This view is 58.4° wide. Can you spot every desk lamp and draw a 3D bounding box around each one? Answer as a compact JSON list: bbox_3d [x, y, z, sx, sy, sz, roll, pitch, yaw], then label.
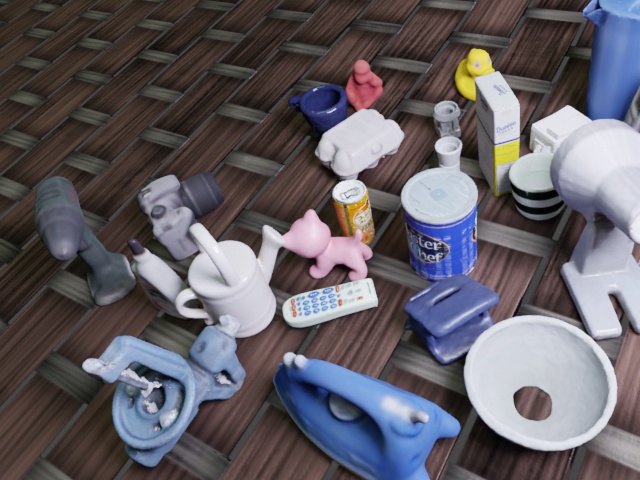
[{"bbox_3d":[0.375,-0.017,0.726,0.118,0.214,0.203,-11,48,6],"label":"desk lamp"}]

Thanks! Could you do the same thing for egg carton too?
[{"bbox_3d":[0.072,-0.172,1.036,0.150,0.069,0.107,-36,51,-16],"label":"egg carton"}]

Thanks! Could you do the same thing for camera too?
[{"bbox_3d":[-0.236,-0.062,1.001,0.137,0.101,0.142,-30,49,-11],"label":"camera"}]

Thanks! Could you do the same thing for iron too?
[{"bbox_3d":[0.029,0.191,0.687,0.257,0.142,0.119,19,58,28],"label":"iron"}]

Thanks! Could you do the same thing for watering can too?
[{"bbox_3d":[-0.130,0.044,0.820,0.100,0.194,0.173,22,59,30],"label":"watering can"}]

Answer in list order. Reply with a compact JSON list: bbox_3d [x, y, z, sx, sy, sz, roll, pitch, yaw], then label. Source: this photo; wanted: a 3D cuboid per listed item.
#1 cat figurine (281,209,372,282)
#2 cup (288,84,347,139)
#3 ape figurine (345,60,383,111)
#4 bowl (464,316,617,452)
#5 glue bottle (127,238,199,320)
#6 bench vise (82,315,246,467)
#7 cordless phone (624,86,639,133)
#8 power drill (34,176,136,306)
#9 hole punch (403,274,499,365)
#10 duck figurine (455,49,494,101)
[{"bbox_3d":[0.008,0.003,0.870,0.127,0.118,0.067,0,50,15],"label":"cat figurine"},{"bbox_3d":[0.001,-0.233,1.089,0.117,0.095,0.092,8,53,21],"label":"cup"},{"bbox_3d":[0.084,-0.314,1.138,0.077,0.092,0.076,-9,49,8],"label":"ape figurine"},{"bbox_3d":[0.257,0.178,0.683,0.167,0.075,0.167,-7,49,9],"label":"bowl"},{"bbox_3d":[-0.245,0.054,0.855,0.078,0.173,0.037,13,55,24],"label":"glue bottle"},{"bbox_3d":[-0.197,0.159,0.721,0.121,0.220,0.207,11,54,23],"label":"bench vise"},{"bbox_3d":[0.470,-0.146,0.830,0.094,0.185,0.147,-3,50,13],"label":"cordless phone"},{"bbox_3d":[-0.376,0.007,0.907,0.076,0.209,0.229,-30,49,-11],"label":"power drill"},{"bbox_3d":[0.172,0.094,0.766,0.109,0.091,0.100,-29,49,-10],"label":"hole punch"},{"bbox_3d":[0.300,-0.326,1.096,0.077,0.086,0.104,-24,48,-6],"label":"duck figurine"}]
